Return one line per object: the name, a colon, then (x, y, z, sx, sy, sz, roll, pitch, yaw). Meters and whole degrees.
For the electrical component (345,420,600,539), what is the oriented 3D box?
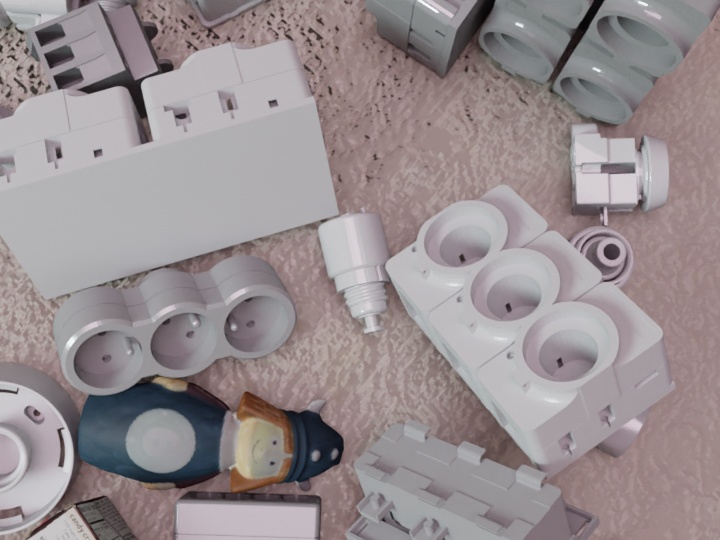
electrical component: (0.057, 0.134, 0.594, 0.079, 0.121, 0.063, -40, 128, -31)

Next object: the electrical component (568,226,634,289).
electrical component: (0.146, -0.006, 0.653, 0.043, 0.062, 0.043, 0, 81, -1)

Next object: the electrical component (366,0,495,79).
electrical component: (0.071, -0.208, 0.669, 0.062, 0.089, 0.150, 34, 83, 4)

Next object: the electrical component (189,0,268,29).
electrical component: (-0.083, -0.218, 0.690, 0.100, 0.048, 0.099, -28, 83, -4)

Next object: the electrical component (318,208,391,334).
electrical component: (0.000, 0.000, 0.662, 0.040, 0.040, 0.078, -12, 82, -3)

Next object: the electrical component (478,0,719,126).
electrical component: (0.135, -0.150, 0.612, 0.105, 0.186, 0.060, 31, 82, 4)

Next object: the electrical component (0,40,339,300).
electrical component: (-0.115, -0.060, 0.629, 0.186, 0.105, 0.060, -16, 58, -3)

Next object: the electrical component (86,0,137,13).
electrical component: (-0.161, -0.173, 0.689, 0.035, 0.035, 0.061, 7, 84, 0)

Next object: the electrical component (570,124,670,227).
electrical component: (0.161, -0.060, 0.671, 0.055, 0.048, 0.066, -1, 82, 6)

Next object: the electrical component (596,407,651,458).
electrical component: (0.141, 0.060, 0.652, 0.077, 0.044, 0.079, 30, 82, 4)

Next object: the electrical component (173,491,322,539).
electrical component: (-0.066, 0.172, 0.632, 0.083, 0.047, 0.075, 2, 84, -1)

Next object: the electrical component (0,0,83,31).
electrical component: (-0.207, -0.180, 0.679, 0.057, 0.058, 0.078, 4, 82, -3)

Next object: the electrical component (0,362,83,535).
electrical component: (-0.216, 0.107, 0.644, 0.099, 0.064, 0.099, 0, 91, -11)

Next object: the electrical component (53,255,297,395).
electrical component: (-0.114, 0.024, 0.647, 0.138, 0.073, 0.052, -13, 123, -17)

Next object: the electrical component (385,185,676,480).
electrical component: (0.092, 0.028, 0.610, 0.089, 0.061, 0.150, -34, 48, -6)
